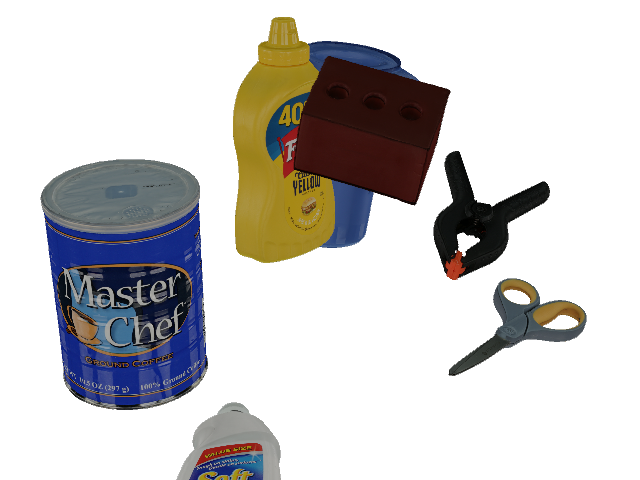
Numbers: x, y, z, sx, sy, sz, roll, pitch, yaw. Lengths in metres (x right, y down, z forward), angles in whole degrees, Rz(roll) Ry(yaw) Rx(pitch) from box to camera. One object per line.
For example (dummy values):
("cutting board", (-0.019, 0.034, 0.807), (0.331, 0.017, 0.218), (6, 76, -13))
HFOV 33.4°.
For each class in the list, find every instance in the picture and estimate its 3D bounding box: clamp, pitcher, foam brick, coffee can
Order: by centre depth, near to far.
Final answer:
("foam brick", (0.030, -0.065, 0.626), (0.078, 0.053, 0.051), (16, -35, 8))
("coffee can", (-0.130, 0.028, 0.727), (0.103, 0.140, 0.103), (0, 27, 0))
("clamp", (0.162, -0.031, 1.151), (0.120, 0.039, 0.171), (24, 49, 22))
("pitcher", (0.028, -0.116, 1.320), (0.144, 0.243, 0.149), (-3, 25, -22))

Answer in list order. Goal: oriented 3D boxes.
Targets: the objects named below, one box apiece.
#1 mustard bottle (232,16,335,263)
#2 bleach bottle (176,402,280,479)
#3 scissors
("mustard bottle", (-0.029, -0.084, 0.865), (0.058, 0.192, 0.096), (19, 29, 39))
("bleach bottle", (-0.082, 0.211, 0.855), (0.102, 0.068, 0.251), (-2, 25, -2))
("scissors", (0.158, 0.073, 0.954), (0.201, 0.016, 0.096), (-8, 37, -38))
